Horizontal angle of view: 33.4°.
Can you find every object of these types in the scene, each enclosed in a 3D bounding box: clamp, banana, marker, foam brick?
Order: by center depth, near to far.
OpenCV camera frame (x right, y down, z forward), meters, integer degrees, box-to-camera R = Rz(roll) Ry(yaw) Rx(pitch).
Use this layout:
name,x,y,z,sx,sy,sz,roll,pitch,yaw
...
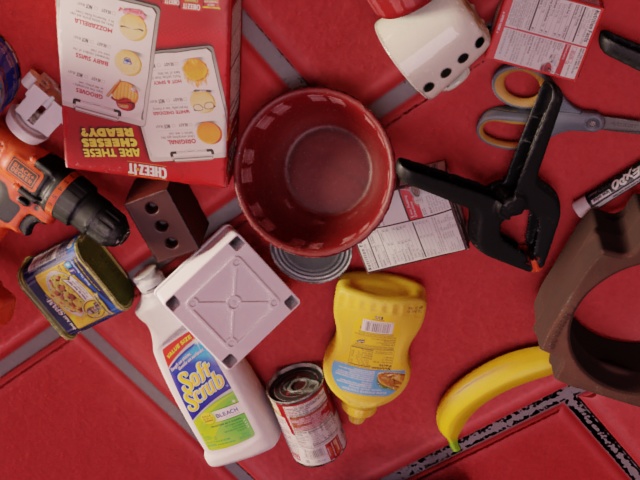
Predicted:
name,x,y,z,sx,sy,sz,roll,pitch,yaw
clamp,0.343,-0.157,0.948,0.120,0.039,0.171,-34,118,31
clamp,0.167,-0.040,1.023,0.164,0.036,0.210,-22,131,1
marker,0.299,-0.060,1.028,0.121,0.020,0.020,-35,111,27
foam brick,-0.157,-0.027,1.102,0.053,0.051,0.078,-17,118,18
banana,0.191,0.165,1.182,0.069,0.037,0.198,26,126,-30

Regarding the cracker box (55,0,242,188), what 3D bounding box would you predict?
name,x,y,z,sx,sy,sz,roll,pitch,yaw
cracker box,-0.158,-0.165,1.003,0.164,0.072,0.214,8,124,5

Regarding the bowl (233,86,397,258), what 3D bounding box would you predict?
name,x,y,z,sx,sy,sz,roll,pitch,yaw
bowl,0.000,-0.066,1.029,0.162,0.055,0.162,2,96,17

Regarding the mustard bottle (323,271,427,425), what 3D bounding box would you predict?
name,x,y,z,sx,sy,sz,roll,pitch,yaw
mustard bottle,0.054,0.126,1.162,0.096,0.058,0.192,7,123,-2

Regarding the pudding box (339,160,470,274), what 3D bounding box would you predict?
name,x,y,z,sx,sy,sz,roll,pitch,yaw
pudding box,0.086,-0.022,1.075,0.114,0.039,0.090,-13,119,19

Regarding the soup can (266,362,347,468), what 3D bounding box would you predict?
name,x,y,z,sx,sy,sz,roll,pitch,yaw
soup can,-0.014,0.200,1.215,0.068,0.068,0.102,-10,121,15

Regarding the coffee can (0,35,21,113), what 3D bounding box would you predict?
name,x,y,z,sx,sy,sz,roll,pitch,yaw
coffee can,-0.357,-0.137,1.010,0.103,0.140,0.103,4,123,6

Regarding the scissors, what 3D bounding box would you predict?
name,x,y,z,sx,sy,sz,roll,pitch,yaw
scissors,0.245,-0.128,0.995,0.202,0.016,0.096,-5,121,12

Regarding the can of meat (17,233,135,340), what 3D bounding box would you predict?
name,x,y,z,sx,sy,sz,roll,pitch,yaw
can of meat,-0.264,0.048,1.165,0.084,0.057,0.102,-25,115,21

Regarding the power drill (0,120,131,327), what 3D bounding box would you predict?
name,x,y,z,sx,sy,sz,roll,pitch,yaw
power drill,-0.308,-0.003,1.100,0.184,0.057,0.188,38,104,4

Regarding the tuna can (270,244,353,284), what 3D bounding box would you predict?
name,x,y,z,sx,sy,sz,roll,pitch,yaw
tuna can,-0.007,0.001,1.107,0.086,0.033,0.086,4,123,6

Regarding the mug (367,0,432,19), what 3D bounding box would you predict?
name,x,y,z,sx,sy,sz,roll,pitch,yaw
mug,0.056,-0.243,0.916,0.117,0.093,0.081,-3,134,47

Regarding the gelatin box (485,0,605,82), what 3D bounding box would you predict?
name,x,y,z,sx,sy,sz,roll,pitch,yaw
gelatin box,0.200,-0.189,0.955,0.089,0.030,0.073,15,122,-1

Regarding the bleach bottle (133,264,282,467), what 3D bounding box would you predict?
name,x,y,z,sx,sy,sz,roll,pitch,yaw
bleach bottle,-0.140,0.137,1.200,0.103,0.068,0.250,-21,115,20
